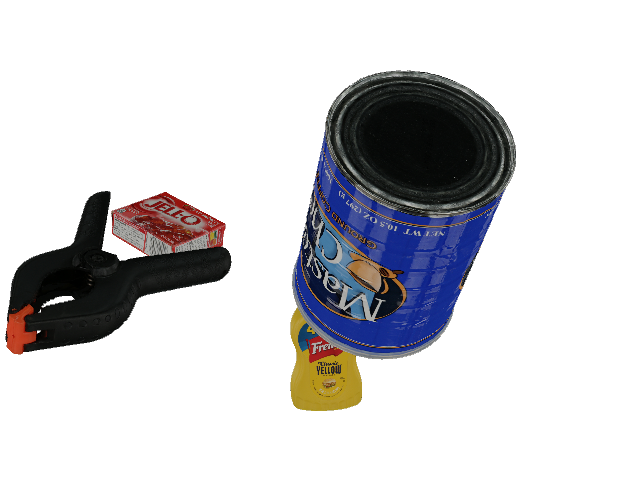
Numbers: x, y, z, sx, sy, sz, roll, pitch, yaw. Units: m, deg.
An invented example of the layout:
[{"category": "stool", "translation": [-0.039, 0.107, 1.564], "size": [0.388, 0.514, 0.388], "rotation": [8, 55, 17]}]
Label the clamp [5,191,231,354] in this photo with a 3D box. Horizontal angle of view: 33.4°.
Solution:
[{"category": "clamp", "translation": [-0.155, 0.018, 0.721], "size": [0.120, 0.039, 0.171], "rotation": [25, 32, 28]}]

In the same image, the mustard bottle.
[{"category": "mustard bottle", "translation": [0.008, 0.131, 1.425], "size": [0.096, 0.192, 0.058], "rotation": [-2, 19, -6]}]

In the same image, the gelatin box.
[{"category": "gelatin box", "translation": [-0.151, -0.012, 1.055], "size": [0.089, 0.030, 0.073], "rotation": [28, 34, 31]}]

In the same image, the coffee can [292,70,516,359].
[{"category": "coffee can", "translation": [0.043, -0.011, 0.611], "size": [0.102, 0.103, 0.140], "rotation": [0, -37, -10]}]
